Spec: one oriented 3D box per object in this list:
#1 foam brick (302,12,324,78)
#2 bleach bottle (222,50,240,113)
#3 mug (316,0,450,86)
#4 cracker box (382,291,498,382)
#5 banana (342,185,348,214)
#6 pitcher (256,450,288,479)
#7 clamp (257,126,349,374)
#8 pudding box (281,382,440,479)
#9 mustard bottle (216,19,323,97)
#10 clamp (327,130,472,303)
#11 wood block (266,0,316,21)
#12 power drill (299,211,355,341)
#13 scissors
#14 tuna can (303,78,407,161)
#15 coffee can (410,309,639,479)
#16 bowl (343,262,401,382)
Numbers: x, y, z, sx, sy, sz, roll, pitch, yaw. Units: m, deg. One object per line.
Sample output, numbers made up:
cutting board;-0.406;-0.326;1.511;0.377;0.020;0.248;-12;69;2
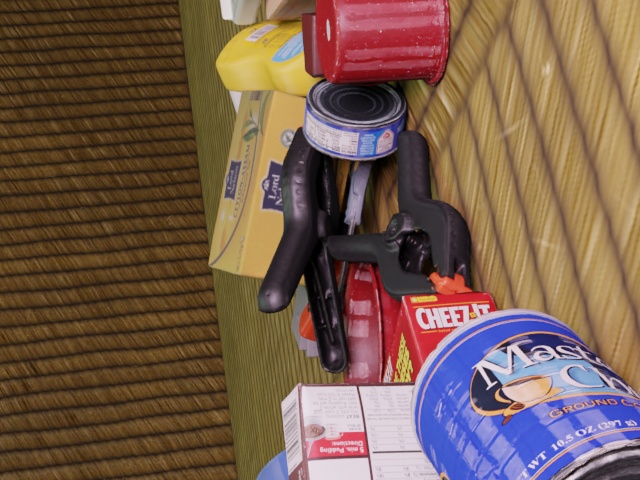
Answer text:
foam brick;0.026;-0.167;0.894;0.053;0.078;0.051;-127;31;-72
bleach bottle;-0.044;-0.148;1.284;0.068;0.102;0.251;74;175;-52
mug;0.042;-0.154;0.802;0.117;0.081;0.093;108;154;-65
cracker box;0.096;0.166;0.696;0.164;0.072;0.214;99;164;-47
banana;0.017;-0.013;1.141;0.069;0.037;0.198;85;177;-70
pitcher;0.036;0.268;0.842;0.243;0.149;0.145;-120;6;-46
clamp;-0.006;0.001;0.895;0.164;0.036;0.210;59;-150;-54
pudding box;0.030;0.139;0.614;0.039;0.090;0.113;122;146;-58
mustard bottle;-0.011;-0.172;1.009;0.192;0.096;0.058;15;135;51
clamp;0.059;0.003;0.797;0.120;0.039;0.171;-56;28;25
wood block;0.007;-0.254;0.922;0.206;0.090;0.091;-172;77;-79
power drill;-0.013;0.009;1.078;0.185;0.057;0.188;-57;42;35
scissors;0.031;-0.033;0.982;0.096;0.016;0.202;-107;28;-82
tuna can;0.029;-0.103;0.888;0.086;0.086;0.034;-107;17;-49
coffee can;0.110;0.105;0.498;0.140;0.102;0.103;-123;29;-68
bowl;0.058;0.091;0.886;0.162;0.055;0.162;180;90;-81
